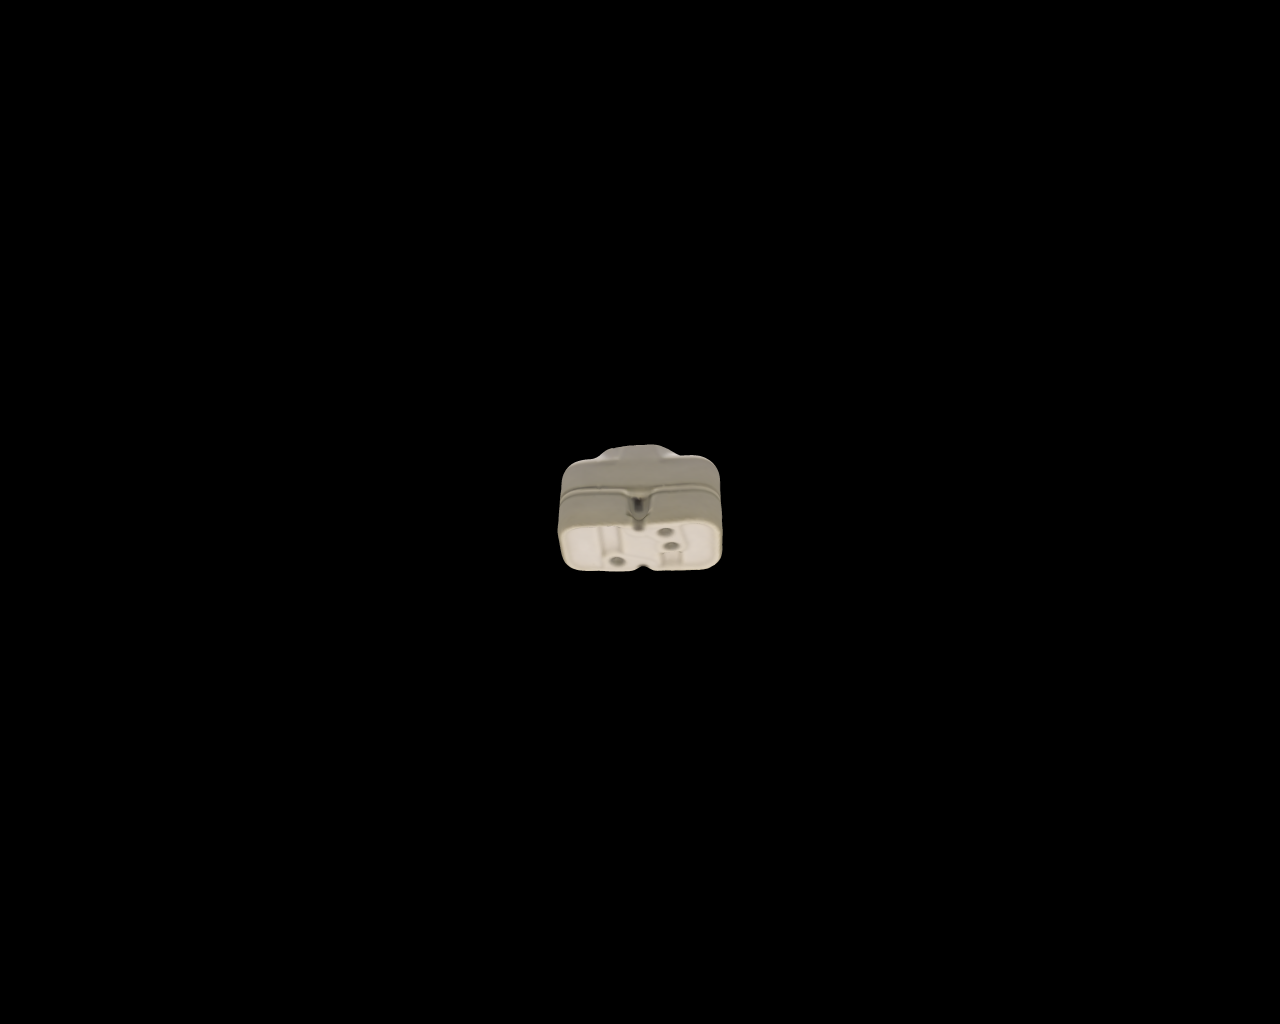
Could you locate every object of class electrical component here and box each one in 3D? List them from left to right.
[{"bbox_3d":[0.001,-0.003,0.650,0.095,0.059,0.053,-2,-36,2],"label":"electrical component"}]
